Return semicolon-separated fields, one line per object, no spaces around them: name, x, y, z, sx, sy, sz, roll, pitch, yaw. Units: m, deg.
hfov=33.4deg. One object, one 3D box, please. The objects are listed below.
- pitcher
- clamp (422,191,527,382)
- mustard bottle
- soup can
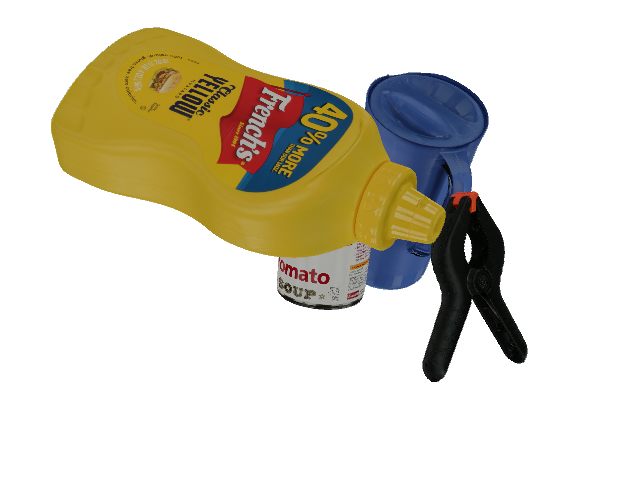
pitcher;0.098;-0.053;1.199;0.145;0.243;0.149;22;44;10
clamp;0.129;0.045;0.965;0.120;0.171;0.039;-18;7;-40
mustard bottle;-0.029;-0.041;0.519;0.192;0.058;0.096;23;50;20
soup can;0.004;-0.008;0.786;0.068;0.102;0.068;5;20;-2
